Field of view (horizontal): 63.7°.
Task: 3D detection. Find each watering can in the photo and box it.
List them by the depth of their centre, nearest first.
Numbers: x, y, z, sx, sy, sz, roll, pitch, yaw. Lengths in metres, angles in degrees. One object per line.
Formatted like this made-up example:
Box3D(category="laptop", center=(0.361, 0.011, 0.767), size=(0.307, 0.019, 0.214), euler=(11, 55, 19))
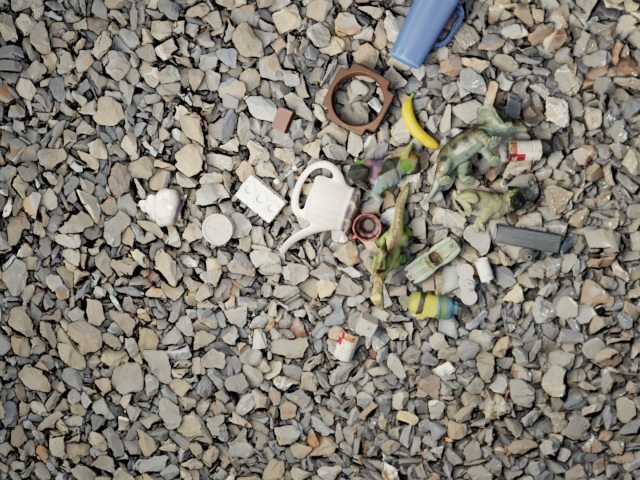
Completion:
Box3D(category="watering can", center=(0.005, -0.086, 1.718), size=(0.224, 0.104, 0.345), euler=(19, 99, 4))

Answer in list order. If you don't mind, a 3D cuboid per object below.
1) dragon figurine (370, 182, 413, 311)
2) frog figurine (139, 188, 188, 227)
Box3D(category="dragon figurine", center=(0.224, 0.021, 1.638), size=(0.122, 0.245, 0.407), euler=(11, 101, 11))
Box3D(category="frog figurine", center=(-0.553, -0.117, 1.787), size=(0.159, 0.125, 0.134), euler=(12, 119, -5))
